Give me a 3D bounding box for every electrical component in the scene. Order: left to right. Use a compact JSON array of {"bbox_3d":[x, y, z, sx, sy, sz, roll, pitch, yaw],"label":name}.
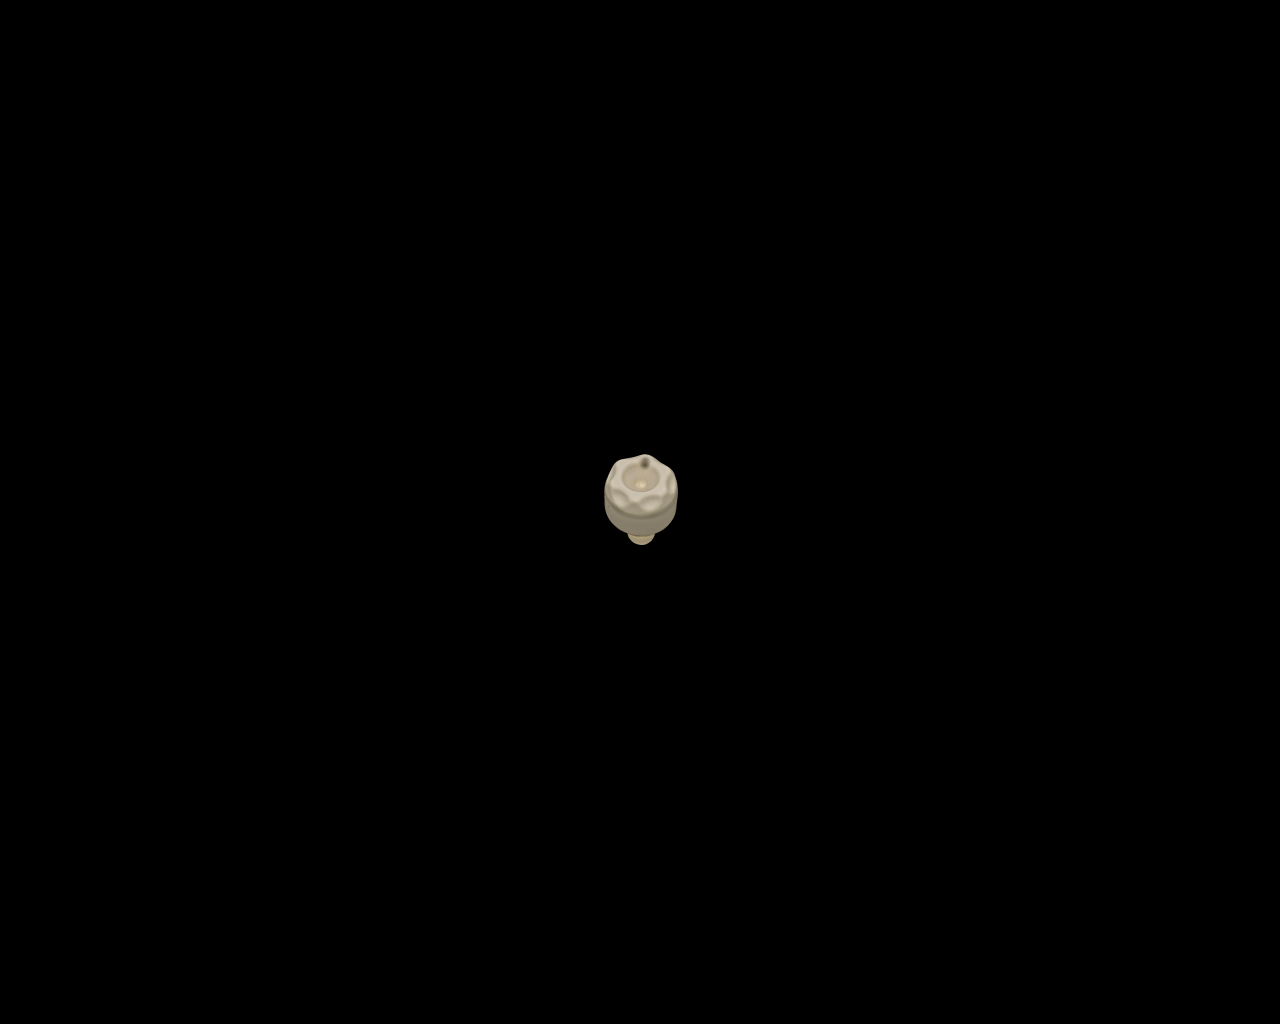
[{"bbox_3d":[0.001,-0.003,0.650,0.043,0.043,0.062,0,-38,0],"label":"electrical component"}]
